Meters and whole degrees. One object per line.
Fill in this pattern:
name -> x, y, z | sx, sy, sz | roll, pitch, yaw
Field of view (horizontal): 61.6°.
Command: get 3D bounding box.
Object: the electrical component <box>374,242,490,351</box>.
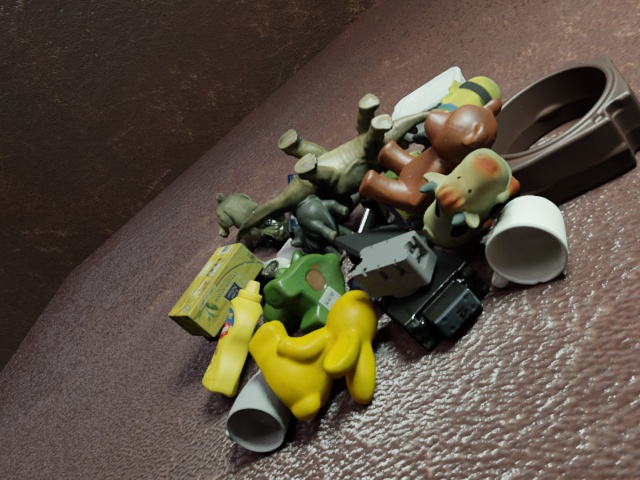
electrical component -> 0.143, 0.071, 0.682 | 0.115, 0.058, 0.134 | -48, 23, -4

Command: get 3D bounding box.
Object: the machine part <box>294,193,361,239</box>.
machine part -> 0.035, -0.085, 1.099 | 0.243, 0.079, 0.079 | -49, 23, -14

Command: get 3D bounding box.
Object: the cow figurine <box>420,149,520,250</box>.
cow figurine -> 0.176, -0.048, 0.663 | 0.127, 0.085, 0.194 | -35, -16, -17

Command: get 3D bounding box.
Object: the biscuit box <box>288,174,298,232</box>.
biscuit box -> -0.042, -0.089, 1.223 | 0.063, 0.059, 0.203 | -3, 27, -3

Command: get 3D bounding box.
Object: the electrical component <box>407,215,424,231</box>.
electrical component -> 0.181, -0.033, 0.810 | 0.094, 0.021, 0.063 | -13, 12, 5

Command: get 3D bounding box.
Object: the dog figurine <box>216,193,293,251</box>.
dog figurine -> -0.156, -0.056, 1.257 | 0.191, 0.172, 0.121 | -13, 49, 63

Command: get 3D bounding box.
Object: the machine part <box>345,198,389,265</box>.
machine part -> 0.085, -0.023, 0.929 | 0.039, 0.084, 0.139 | 12, 68, 30

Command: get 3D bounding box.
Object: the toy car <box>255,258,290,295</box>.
toy car -> -0.095, 0.070, 1.053 | 0.202, 0.073, 0.056 | -3, 50, 57

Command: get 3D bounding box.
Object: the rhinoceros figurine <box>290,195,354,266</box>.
rhinoceros figurine -> -0.002, -0.003, 0.940 | 0.190, 0.112, 0.073 | 82, -154, -61

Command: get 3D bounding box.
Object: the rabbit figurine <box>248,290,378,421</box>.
rabbit figurine -> 0.009, 0.140, 0.706 | 0.173, 0.121, 0.162 | -43, 27, -1

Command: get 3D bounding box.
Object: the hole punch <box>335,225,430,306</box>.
hole punch -> 0.097, 0.034, 0.808 | 0.116, 0.092, 0.142 | -16, 14, -17

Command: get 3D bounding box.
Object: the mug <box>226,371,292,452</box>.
mug -> -0.083, 0.236, 0.761 | 0.109, 0.081, 0.107 | -43, 10, 29

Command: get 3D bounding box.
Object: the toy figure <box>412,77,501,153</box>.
toy figure -> 0.252, -0.220, 0.970 | 0.180, 0.082, 0.089 | -44, 41, -19

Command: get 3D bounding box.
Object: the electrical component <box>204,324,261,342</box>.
electrical component -> -0.177, 0.168, 1.026 | 0.119, 0.074, 0.048 | -20, 32, 50

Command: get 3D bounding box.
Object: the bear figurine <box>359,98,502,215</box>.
bear figurine -> 0.154, -0.123, 0.746 | 0.120, 0.132, 0.195 | -58, -6, -36

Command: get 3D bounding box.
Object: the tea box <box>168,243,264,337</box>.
tea box -> -0.192, 0.092, 0.995 | 0.098, 0.068, 0.169 | -10, 42, 54

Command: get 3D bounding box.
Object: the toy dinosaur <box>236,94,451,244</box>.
toy dinosaur -> 0.016, -0.110, 0.951 | 0.472, 0.198, 0.105 | -22, 53, 17

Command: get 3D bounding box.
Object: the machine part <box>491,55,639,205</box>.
machine part -> 0.318, -0.145, 0.727 | 0.201, 0.087, 0.201 | -28, 27, 30

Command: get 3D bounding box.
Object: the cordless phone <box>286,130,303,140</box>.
cordless phone -> -0.015, -0.188, 1.221 | 0.089, 0.184, 0.147 | -43, 23, 15

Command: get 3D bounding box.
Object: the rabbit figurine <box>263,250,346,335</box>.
rabbit figurine -> -0.042, 0.088, 0.891 | 0.170, 0.121, 0.159 | -41, 20, 49
